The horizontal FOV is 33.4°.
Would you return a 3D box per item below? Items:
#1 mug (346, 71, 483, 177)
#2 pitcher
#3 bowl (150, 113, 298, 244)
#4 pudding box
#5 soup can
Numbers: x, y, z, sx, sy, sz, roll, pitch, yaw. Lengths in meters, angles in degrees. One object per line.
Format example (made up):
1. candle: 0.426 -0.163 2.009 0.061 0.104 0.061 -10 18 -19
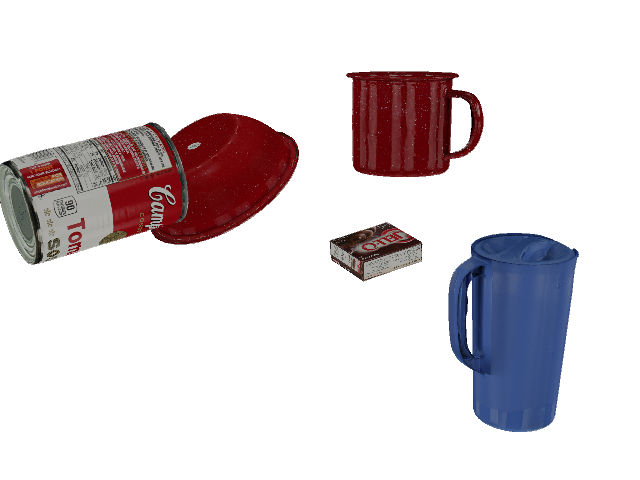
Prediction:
1. mug: 0.078 -0.097 0.881 0.117 0.081 0.093 5 13 25
2. pitcher: 0.246 0.120 1.374 0.149 0.243 0.144 5 18 16
3. bowl: -0.104 -0.070 1.000 0.162 0.055 0.162 -22 34 15
4. pudding box: 0.084 0.016 1.620 0.113 0.039 0.090 -20 30 -27
5. soup can: -0.144 -0.031 0.677 0.102 0.068 0.069 -19 9 -28
